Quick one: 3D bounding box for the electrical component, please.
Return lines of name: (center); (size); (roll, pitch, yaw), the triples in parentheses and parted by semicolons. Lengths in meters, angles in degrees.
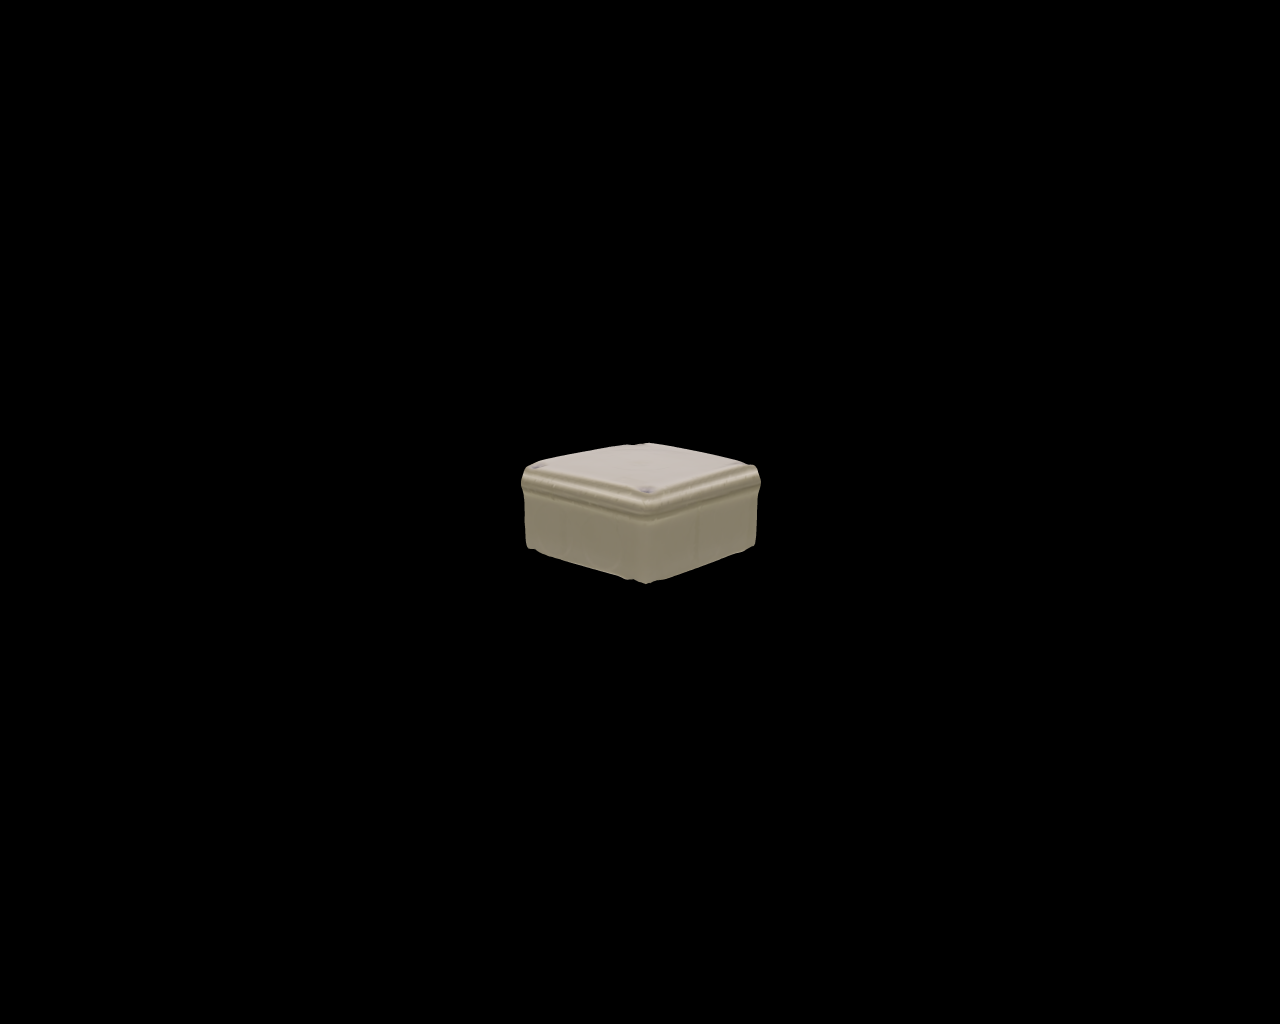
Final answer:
electrical component: (0.001, -0.003, 0.650); (0.109, 0.056, 0.109); (14, 20, 42)
